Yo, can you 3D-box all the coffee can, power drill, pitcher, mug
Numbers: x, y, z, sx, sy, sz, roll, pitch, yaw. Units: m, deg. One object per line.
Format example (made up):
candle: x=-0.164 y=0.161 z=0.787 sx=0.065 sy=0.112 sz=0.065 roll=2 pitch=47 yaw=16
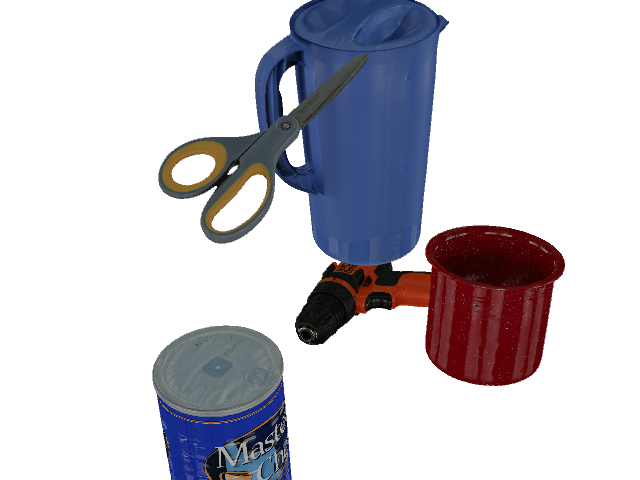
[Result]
coffee can: x=-0.077 y=0.155 z=0.871 sx=0.103 sy=0.140 sz=0.103 roll=-2 pitch=34 yaw=1
power drill: x=0.083 y=0.067 z=1.139 sx=0.188 sy=0.057 sz=0.184 roll=9 pitch=30 yaw=21
pitcher: x=0.033 y=-0.097 z=0.994 sx=0.149 sy=0.243 sz=0.144 roll=8 pitch=36 yaw=14
mug: x=0.113 y=0.040 z=0.742 sx=0.093 sy=0.081 sz=0.117 roll=-3 pitch=27 yaw=-10

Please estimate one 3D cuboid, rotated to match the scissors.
scissors: x=-0.047 y=-0.084 z=0.803 sx=0.096 sy=0.201 sz=0.016 roll=22 pitch=-29 yaw=12
